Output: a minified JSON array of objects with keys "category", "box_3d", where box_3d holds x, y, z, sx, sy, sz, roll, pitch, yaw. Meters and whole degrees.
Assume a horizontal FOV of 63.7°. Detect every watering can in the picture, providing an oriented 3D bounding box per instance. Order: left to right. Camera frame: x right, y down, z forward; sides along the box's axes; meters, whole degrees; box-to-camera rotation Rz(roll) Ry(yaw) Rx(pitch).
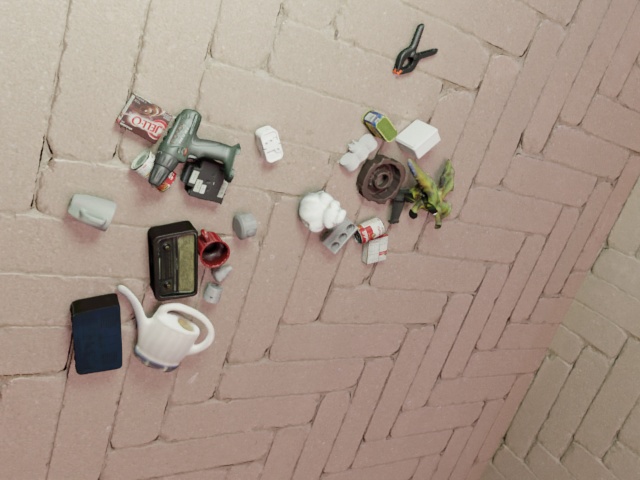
[{"category":"watering can","box_3d":[-0.500,0.279,1.585,0.345,0.105,0.223,30,99,-25]}]

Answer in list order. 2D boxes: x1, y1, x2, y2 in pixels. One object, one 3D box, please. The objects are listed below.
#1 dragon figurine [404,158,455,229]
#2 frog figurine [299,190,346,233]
[{"category":"dragon figurine","box_3d":[0.421,-0.202,1.897,0.247,0.123,0.401,-52,140,-30]},{"category":"frog figurine","box_3d":[0.005,-0.084,1.660,0.122,0.162,0.136,18,105,-35]}]
